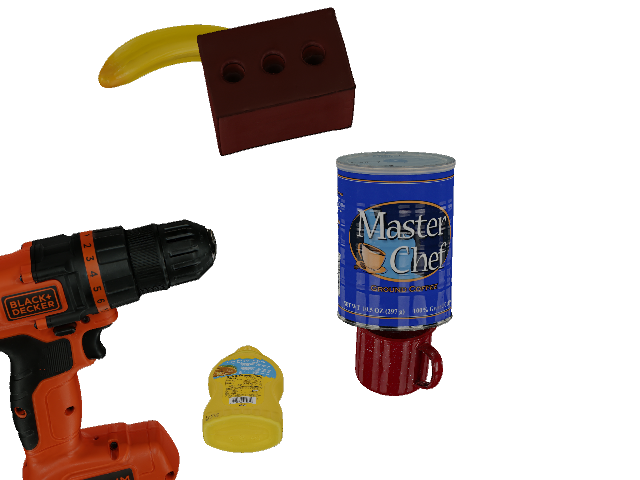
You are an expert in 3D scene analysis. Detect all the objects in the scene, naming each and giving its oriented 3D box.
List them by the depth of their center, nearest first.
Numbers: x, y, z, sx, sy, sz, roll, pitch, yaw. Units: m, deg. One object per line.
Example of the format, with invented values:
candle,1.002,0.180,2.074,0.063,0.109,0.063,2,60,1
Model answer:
foam brick,-0.025,-0.087,0.587,0.078,0.053,0.051,-13,-17,-4
power drill,-0.147,0.081,0.707,0.184,0.187,0.057,-12,26,-6
coffee can,0.065,-0.002,0.931,0.103,0.140,0.103,0,12,0
banana,-0.138,-0.188,1.080,0.197,0.070,0.037,-9,-39,-31
mug,0.089,0.121,1.168,0.093,0.081,0.117,-25,39,-37
mustard bottle,-0.095,0.189,1.348,0.096,0.058,0.191,-2,26,0
